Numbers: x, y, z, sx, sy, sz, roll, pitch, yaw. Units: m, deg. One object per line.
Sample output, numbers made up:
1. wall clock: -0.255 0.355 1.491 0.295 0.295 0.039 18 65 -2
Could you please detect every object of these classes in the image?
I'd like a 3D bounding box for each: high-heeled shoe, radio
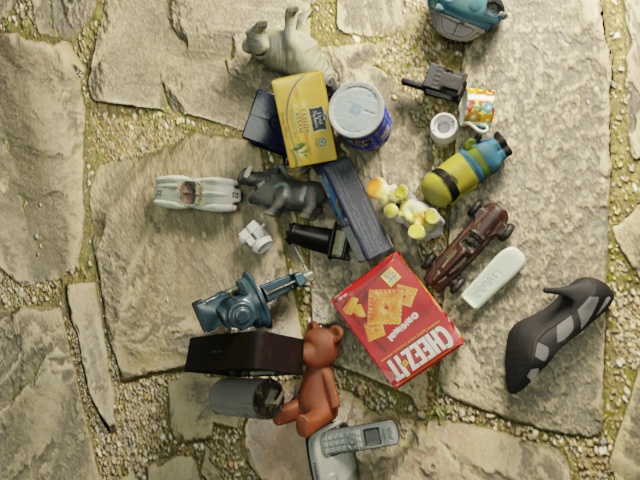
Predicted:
1. high-heeled shoe: 0.439 0.179 0.990 0.145 0.086 0.248 9 111 -16
2. radio: -0.145 0.225 1.040 0.230 0.131 0.073 -13 65 43

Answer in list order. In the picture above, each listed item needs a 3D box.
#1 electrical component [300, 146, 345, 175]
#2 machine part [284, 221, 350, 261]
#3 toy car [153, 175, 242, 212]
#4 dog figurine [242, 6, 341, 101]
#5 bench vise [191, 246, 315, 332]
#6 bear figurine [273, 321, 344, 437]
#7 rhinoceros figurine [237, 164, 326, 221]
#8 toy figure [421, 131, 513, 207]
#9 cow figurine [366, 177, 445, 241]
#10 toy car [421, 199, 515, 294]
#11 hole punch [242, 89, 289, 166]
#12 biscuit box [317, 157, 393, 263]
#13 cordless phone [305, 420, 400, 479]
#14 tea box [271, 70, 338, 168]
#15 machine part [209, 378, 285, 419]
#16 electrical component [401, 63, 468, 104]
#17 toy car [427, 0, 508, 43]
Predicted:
1. electrical component: 0.007 -0.155 1.110 0.094 0.021 0.063 -35 82 10
2. machine part: -0.002 -0.003 1.102 0.139 0.039 0.084 9 99 11
3. toy car: -0.264 -0.100 1.157 0.202 0.056 0.073 4 90 14
4. dog figurine: -0.059 -0.351 1.094 0.172 0.121 0.190 -12 101 37
5. bench vise: -0.127 0.116 1.080 0.241 0.223 0.129 -24 88 -18
6. bear figurine: -0.017 0.264 1.055 0.120 0.132 0.195 6 99 48
7. rhinoceros figurine: -0.081 -0.100 1.104 0.190 0.073 0.112 14 93 13
8. toy figure: 0.272 -0.133 1.010 0.180 0.089 0.082 -34 73 13
9. cow figurine: 0.168 -0.062 1.042 0.167 0.098 0.068 44 104 29
10. toy car: 0.279 0.014 1.026 0.089 0.053 0.202 42 97 7
11. hole punch: -0.092 -0.238 1.104 0.116 0.092 0.142 19 90 10
12. biscuit box: 0.067 -0.059 1.054 0.063 0.059 0.202 -24 89 -17
13. cordless phone: 0.072 0.425 1.054 0.184 0.088 0.146 -12 85 9
14. tea box: -0.027 -0.233 1.038 0.098 0.068 0.169 -11 109 7
15. machine part: -0.148 0.313 1.067 0.243 0.079 0.079 -15 85 48
16. electrical component: 0.221 -0.305 1.035 0.119 0.075 0.047 22 96 16
17. toy car: 0.267 -0.430 1.019 0.162 0.109 0.102 26 118 1
